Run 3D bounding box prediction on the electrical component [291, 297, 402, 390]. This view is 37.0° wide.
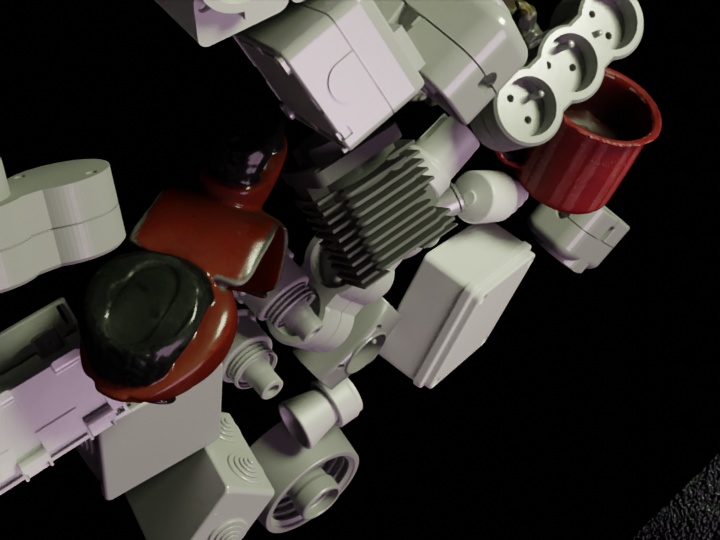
[{"bbox_3d":[-0.006,0.053,0.830,0.077,0.044,0.079,-46,160,-2],"label":"electrical component"}]

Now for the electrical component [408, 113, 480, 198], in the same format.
[{"bbox_3d":[0.054,-0.079,0.736,0.046,0.040,0.040,-47,152,-5],"label":"electrical component"}]

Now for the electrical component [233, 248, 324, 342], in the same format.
[{"bbox_3d":[-0.050,0.018,0.699,0.048,0.062,0.048,-40,169,-9],"label":"electrical component"}]

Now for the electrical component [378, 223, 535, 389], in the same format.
[{"bbox_3d":[0.077,0.025,0.867,0.109,0.056,0.108,-32,153,-52],"label":"electrical component"}]

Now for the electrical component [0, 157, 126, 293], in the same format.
[{"bbox_3d":[-0.176,-0.030,0.486,0.138,0.052,0.073,-25,116,-37],"label":"electrical component"}]

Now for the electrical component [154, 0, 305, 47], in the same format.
[{"bbox_3d":[-0.025,-0.173,0.478,0.150,0.061,0.089,-32,150,-23],"label":"electrical component"}]

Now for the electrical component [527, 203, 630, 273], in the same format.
[{"bbox_3d":[0.192,-0.038,0.958,0.059,0.053,0.095,-51,151,13],"label":"electrical component"}]

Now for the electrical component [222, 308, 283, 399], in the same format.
[{"bbox_3d":[-0.077,0.060,0.725,0.048,0.062,0.048,-32,150,-21],"label":"electrical component"}]

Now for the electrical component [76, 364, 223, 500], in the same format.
[{"bbox_3d":[-0.139,0.089,0.695,0.100,0.048,0.099,-27,148,-29],"label":"electrical component"}]

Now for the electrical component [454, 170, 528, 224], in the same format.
[{"bbox_3d":[0.104,-0.057,0.830,0.078,0.040,0.040,-7,135,-49],"label":"electrical component"}]

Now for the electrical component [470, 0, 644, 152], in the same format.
[{"bbox_3d":[0.126,-0.136,0.739,0.138,0.052,0.074,-46,-165,-14],"label":"electrical component"}]

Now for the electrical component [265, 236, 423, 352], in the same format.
[{"bbox_3d":[0.000,0.000,0.756,0.138,0.052,0.074,-50,152,9],"label":"electrical component"}]

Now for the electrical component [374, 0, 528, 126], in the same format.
[{"bbox_3d":[0.042,-0.133,0.585,0.059,0.095,0.054,-46,152,4],"label":"electrical component"}]

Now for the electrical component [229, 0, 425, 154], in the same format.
[{"bbox_3d":[-0.018,-0.111,0.545,0.061,0.096,0.061,-41,123,-6],"label":"electrical component"}]

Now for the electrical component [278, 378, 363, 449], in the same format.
[{"bbox_3d":[-0.032,0.112,0.874,0.055,0.045,0.045,-32,150,-22],"label":"electrical component"}]

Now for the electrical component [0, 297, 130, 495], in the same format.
[{"bbox_3d":[-0.193,0.081,0.585,0.121,0.063,0.078,-33,110,-21],"label":"electrical component"}]

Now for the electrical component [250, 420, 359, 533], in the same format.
[{"bbox_3d":[-0.050,0.178,0.921,0.108,0.060,0.108,-32,150,-21],"label":"electrical component"}]

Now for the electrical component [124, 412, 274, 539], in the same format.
[{"bbox_3d":[-0.115,0.157,0.768,0.048,0.099,0.099,16,116,-45],"label":"electrical component"}]
